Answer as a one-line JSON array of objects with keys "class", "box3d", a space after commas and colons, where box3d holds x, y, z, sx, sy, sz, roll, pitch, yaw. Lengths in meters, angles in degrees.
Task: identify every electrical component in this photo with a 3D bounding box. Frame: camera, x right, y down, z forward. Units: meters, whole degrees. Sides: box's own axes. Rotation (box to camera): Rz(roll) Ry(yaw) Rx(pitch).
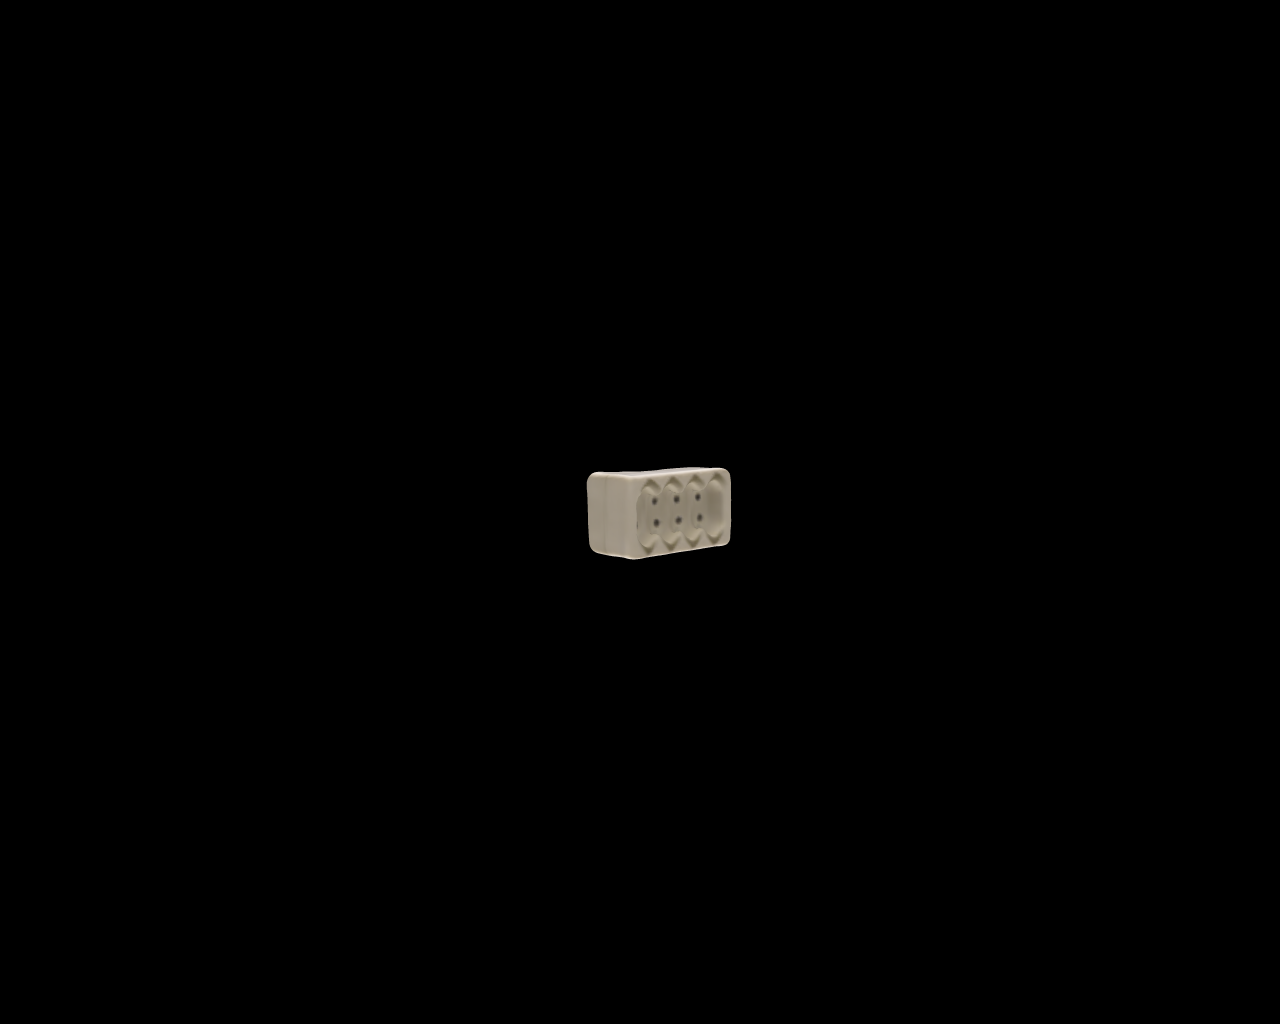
[{"class": "electrical component", "box3d": [0.001, -0.003, 0.650, 0.083, 0.047, 0.076, -5, 8, -40]}]
